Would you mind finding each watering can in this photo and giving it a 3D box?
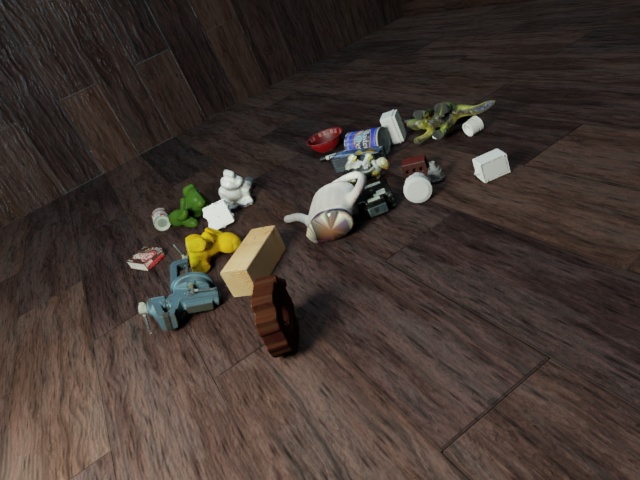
[{"bbox_3d":[0.005,-0.078,1.546,0.343,0.103,0.230,-32,31,32],"label":"watering can"}]

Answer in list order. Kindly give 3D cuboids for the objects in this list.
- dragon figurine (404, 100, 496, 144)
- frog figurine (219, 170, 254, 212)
[{"bbox_3d":[0.460,-0.443,1.807,0.408,0.121,0.246,-7,20,42],"label":"dragon figurine"},{"bbox_3d":[-0.326,-0.201,1.947,0.137,0.157,0.125,-8,30,28],"label":"frog figurine"}]
